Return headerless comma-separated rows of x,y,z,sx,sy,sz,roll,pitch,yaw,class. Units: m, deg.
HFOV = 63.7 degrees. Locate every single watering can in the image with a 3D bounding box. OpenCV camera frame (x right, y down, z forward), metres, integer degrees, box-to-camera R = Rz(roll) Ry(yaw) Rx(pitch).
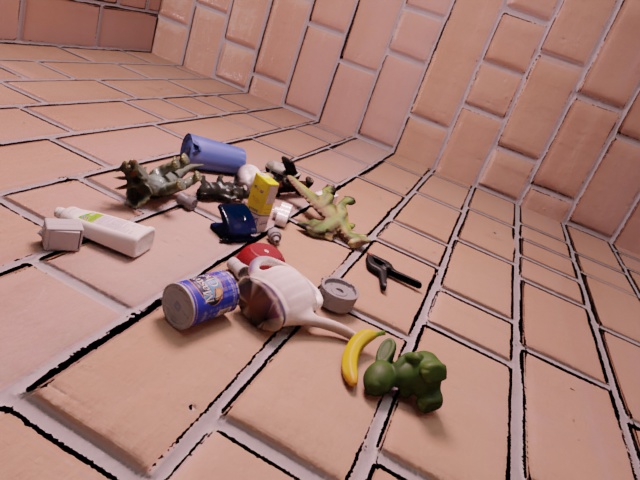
-0.062,0.161,1.259,0.351,0.102,0.226,41,30,21,watering can

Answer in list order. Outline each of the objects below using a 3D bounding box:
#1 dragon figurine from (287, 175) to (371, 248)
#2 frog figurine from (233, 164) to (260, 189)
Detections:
0.006,-0.093,1.855,0.412,0.119,0.247,28,33,10,dragon figurine
-0.236,-0.217,1.928,0.159,0.122,0.137,10,2,7,frog figurine
